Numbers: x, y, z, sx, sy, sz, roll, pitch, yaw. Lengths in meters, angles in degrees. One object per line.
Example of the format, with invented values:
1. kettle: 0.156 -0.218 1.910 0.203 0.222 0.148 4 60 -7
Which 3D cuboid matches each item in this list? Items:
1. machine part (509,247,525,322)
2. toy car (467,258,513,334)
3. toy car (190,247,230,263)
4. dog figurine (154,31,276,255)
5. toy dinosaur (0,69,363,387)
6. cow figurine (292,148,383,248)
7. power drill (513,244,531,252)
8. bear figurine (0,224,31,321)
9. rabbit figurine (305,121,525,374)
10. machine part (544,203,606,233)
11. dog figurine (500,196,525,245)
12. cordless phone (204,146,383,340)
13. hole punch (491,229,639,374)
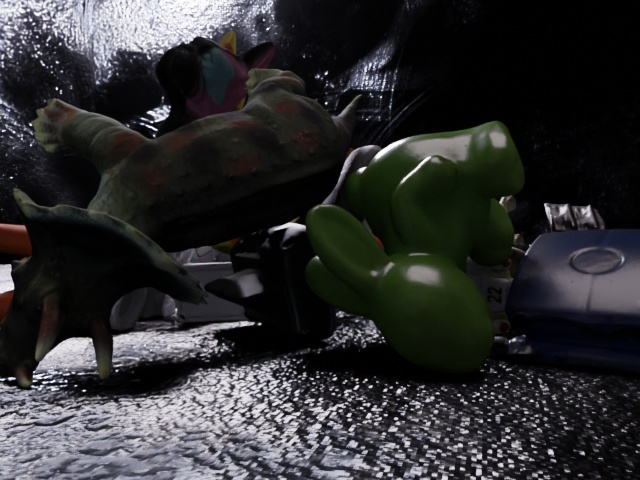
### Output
1. machine part: 0.199 0.044 0.606 0.079 0.079 0.243 0 -1 13
2. toy car: 0.114 0.047 0.529 0.056 0.073 0.202 2 -2 -23
3. toy car: -0.142 0.024 0.814 0.162 0.109 0.103 5 -40 -21
4. dog figurine: -0.102 -0.102 0.566 0.191 0.219 0.109 19 12 -48
5. toy dinosaur: -0.064 -0.050 0.411 0.405 0.131 0.192 -28 46 -27
6. cow figurine: 0.011 -0.019 0.581 0.195 0.127 0.085 -39 7 21
7. power drill: 0.379 0.038 0.793 0.207 0.086 0.232 -6 2 -39
8. bear figurine: -0.363 0.037 0.693 0.132 0.120 0.196 -6 1 -35
9. rabbit figurine: 0.068 0.006 0.374 0.159 0.170 0.121 5 -40 3
10. machine part: 0.235 0.027 0.475 0.084 0.138 0.039 4 46 43
11. dog figurine: 0.262 0.021 0.875 0.121 0.172 0.190 -10 17 26
12. cordless phone: -0.016 -0.007 0.500 0.088 0.184 0.147 33 -14 -25
13. hole punch: 0.198 0.040 0.379 0.142 0.092 0.116 3 6 36
